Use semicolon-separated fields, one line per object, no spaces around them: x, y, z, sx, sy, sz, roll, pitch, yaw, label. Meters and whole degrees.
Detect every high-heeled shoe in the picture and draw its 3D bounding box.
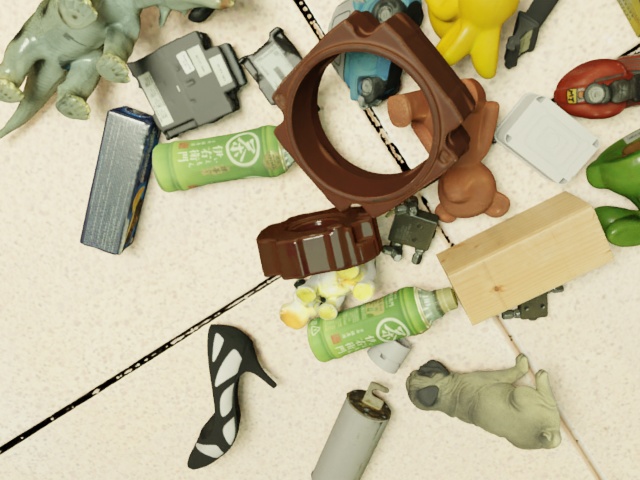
-0.179;0.252;0.856;0.145;0.086;0.248;40;101;-6;high-heeled shoe

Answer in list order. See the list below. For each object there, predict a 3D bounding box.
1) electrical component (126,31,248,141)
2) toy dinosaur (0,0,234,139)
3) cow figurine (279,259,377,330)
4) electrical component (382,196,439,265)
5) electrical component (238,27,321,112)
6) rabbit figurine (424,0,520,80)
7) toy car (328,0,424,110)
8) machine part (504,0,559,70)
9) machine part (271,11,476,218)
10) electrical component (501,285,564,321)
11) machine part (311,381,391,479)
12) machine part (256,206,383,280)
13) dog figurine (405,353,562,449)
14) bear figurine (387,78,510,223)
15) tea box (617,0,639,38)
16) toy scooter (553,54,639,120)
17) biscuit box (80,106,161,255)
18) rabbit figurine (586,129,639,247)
-0.169;-0.210;0.721;0.134;0.058;0.114;-20;108;8;electrical component
-0.292;-0.264;0.667;0.405;0.192;0.131;-14;140;31;toy dinosaur
0.010;0.065;0.791;0.167;0.098;0.068;-32;108;30;cow figurine
0.126;-0.012;0.771;0.078;0.045;0.102;23;123;4;electrical component
-0.044;-0.215;0.719;0.075;0.048;0.119;-39;103;13;electrical component
0.178;-0.278;0.629;0.122;0.173;0.162;11;103;-6;rabbit figurine
0.062;-0.255;0.685;0.103;0.109;0.161;26;120;18;toy car
0.277;-0.287;0.679;0.039;0.084;0.139;36;97;22;machine part
0.058;-0.141;0.628;0.201;0.087;0.201;-36;98;36;machine part
0.322;0.092;0.816;0.094;0.021;0.063;-9;107;4;electrical component
0.049;0.332;0.872;0.079;0.079;0.243;19;108;-4;machine part
-0.001;-0.002;0.724;0.179;0.179;0.056;-12;103;6;machine part
0.234;0.248;0.796;0.191;0.172;0.121;-3;97;-5;dog figurine
0.176;-0.108;0.710;0.120;0.132;0.195;-1;106;33;bear figurine
0.458;-0.339;0.654;0.170;0.068;0.098;-34;104;10;tea box
0.398;-0.192;0.667;0.184;0.135;0.075;-9;108;6;toy scooter
-0.281;-0.084;0.762;0.063;0.059;0.202;19;107;-5;biscuit box
0.449;-0.051;0.716;0.159;0.121;0.170;-33;101;18;rabbit figurine
